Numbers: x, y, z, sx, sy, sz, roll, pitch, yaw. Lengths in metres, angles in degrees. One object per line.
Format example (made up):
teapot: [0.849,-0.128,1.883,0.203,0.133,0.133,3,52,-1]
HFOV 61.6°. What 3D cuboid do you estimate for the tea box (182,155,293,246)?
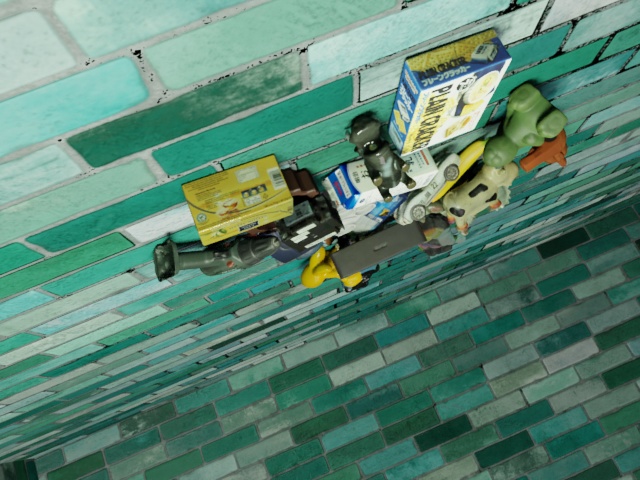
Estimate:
tea box: [-0.140,-0.069,0.927,0.170,0.098,0.068,-19,162,-9]

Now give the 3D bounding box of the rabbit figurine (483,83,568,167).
rabbit figurine: [0.410,-0.230,1.135,0.170,0.121,0.159,-46,177,20]

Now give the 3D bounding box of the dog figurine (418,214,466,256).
dog figurine: [0.341,-0.020,1.686,0.219,0.108,0.191,1,153,-44]

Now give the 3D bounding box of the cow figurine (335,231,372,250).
cow figurine: [0.087,-0.014,1.436,0.098,0.068,0.167,-16,159,-7]

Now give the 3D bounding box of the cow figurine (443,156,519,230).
cow figurine: [0.377,-0.125,1.265,0.195,0.086,0.127,-34,133,5]

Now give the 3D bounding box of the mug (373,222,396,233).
mug: [0.177,-0.018,1.517,0.110,0.081,0.107,-20,155,10]

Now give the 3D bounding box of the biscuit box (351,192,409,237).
biscuit box: [0.136,-0.085,1.260,0.059,0.063,0.202,25,145,-13]

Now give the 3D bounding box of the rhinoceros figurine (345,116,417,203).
rhinoceros figurine: [0.111,-0.150,0.980,0.073,0.112,0.190,-30,145,9]

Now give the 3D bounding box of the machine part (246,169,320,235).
machine part: [-0.082,-0.074,1.057,0.179,0.056,0.179,-20,162,-7]

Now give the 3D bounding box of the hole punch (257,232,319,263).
hole punch: [-0.076,-0.012,1.199,0.142,0.092,0.115,-27,159,24]

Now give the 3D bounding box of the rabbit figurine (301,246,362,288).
rabbit figurine: [0.023,0.087,1.560,0.173,0.122,0.162,-23,158,1]

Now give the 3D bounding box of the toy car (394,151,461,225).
toy car: [0.241,-0.116,1.215,0.201,0.056,0.074,-49,-162,-1]

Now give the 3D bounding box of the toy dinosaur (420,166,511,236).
toy dinosaur: [0.349,-0.126,1.377,0.404,0.131,0.192,7,129,-45]

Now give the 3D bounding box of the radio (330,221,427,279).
radio: [0.141,0.021,1.338,0.230,0.073,0.131,-23,177,1]

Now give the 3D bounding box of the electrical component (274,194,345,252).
electrical component: [-0.023,-0.034,1.058,0.115,0.058,0.134,-27,160,8]

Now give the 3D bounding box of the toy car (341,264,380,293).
toy car: [0.113,0.091,1.712,0.109,0.103,0.161,-17,152,-25]

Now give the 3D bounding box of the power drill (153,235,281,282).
power drill: [-0.222,0.030,1.104,0.207,0.086,0.232,-11,175,-41]

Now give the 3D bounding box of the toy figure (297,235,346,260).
toy figure: [-0.003,-0.004,1.366,0.154,0.058,0.064,-29,168,2]

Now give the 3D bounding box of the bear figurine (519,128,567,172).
bear figurine: [0.535,-0.226,1.309,0.132,0.120,0.195,-25,168,16]
